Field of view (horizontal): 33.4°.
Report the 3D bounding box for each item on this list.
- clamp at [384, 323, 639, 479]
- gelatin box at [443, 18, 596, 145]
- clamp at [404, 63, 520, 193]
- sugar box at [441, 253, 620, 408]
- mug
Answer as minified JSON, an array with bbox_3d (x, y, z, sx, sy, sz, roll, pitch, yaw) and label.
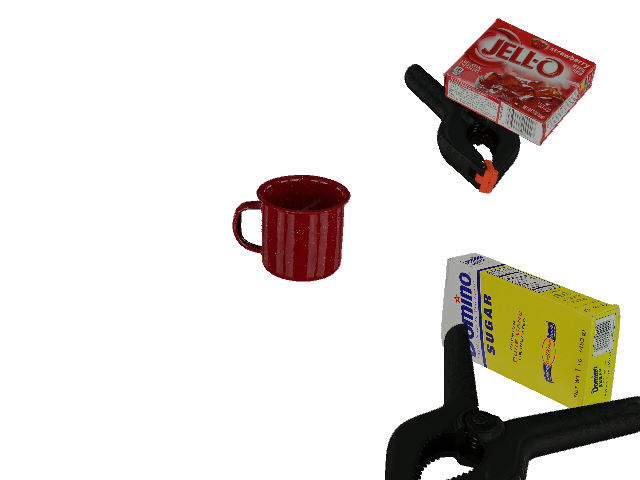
[{"bbox_3d":[0.104,0.130,0.738,0.209,0.036,0.165,-27,38,-36],"label":"clamp"},{"bbox_3d":[0.149,-0.121,0.804,0.089,0.073,0.030,32,-27,24],"label":"gelatin box"},{"bbox_3d":[0.139,-0.117,1.037,0.120,0.039,0.171,4,44,4],"label":"clamp"},{"bbox_3d":[0.184,0.080,0.966,0.048,0.093,0.176,-11,21,-38],"label":"sugar box"},{"bbox_3d":[-0.030,-0.011,1.074,0.117,0.081,0.093,1,26,-2],"label":"mug"}]
